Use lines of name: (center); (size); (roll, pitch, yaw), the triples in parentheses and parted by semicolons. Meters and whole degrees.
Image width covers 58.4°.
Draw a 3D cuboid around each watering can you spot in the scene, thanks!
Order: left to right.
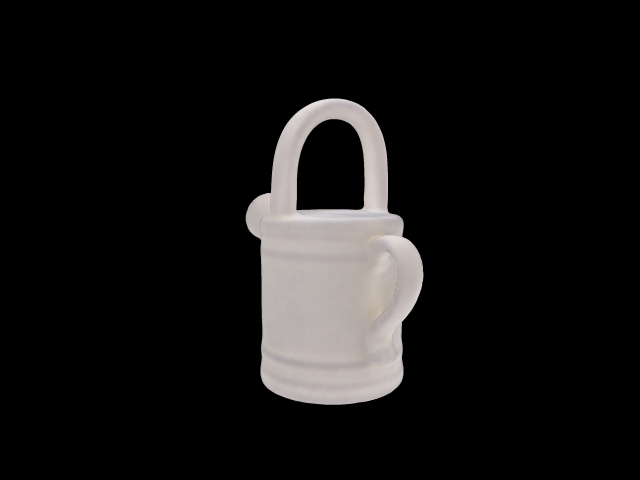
watering can: (0.002, 0.002, 0.399); (0.172, 0.194, 0.101); (4, 7, 33)
